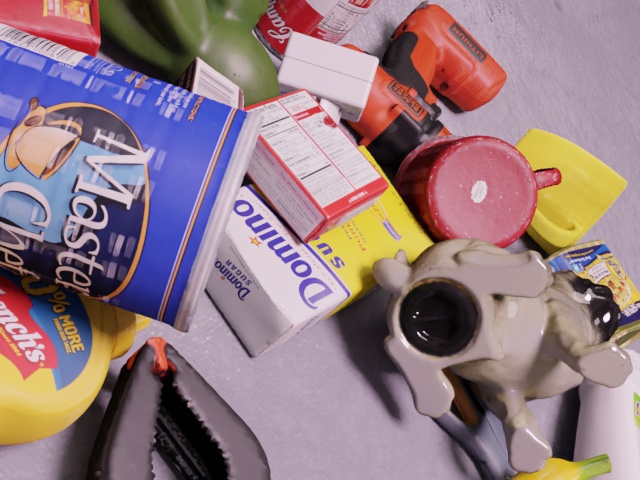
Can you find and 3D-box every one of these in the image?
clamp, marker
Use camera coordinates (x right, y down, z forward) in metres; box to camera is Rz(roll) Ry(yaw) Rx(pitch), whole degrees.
[{"bbox_3d":[-0.046,0.146,0.496,0.164,0.036,0.210,6,58,-36],"label":"clamp"},{"bbox_3d":[-0.058,0.120,0.541,0.121,0.020,0.020,52,36,5],"label":"marker"}]

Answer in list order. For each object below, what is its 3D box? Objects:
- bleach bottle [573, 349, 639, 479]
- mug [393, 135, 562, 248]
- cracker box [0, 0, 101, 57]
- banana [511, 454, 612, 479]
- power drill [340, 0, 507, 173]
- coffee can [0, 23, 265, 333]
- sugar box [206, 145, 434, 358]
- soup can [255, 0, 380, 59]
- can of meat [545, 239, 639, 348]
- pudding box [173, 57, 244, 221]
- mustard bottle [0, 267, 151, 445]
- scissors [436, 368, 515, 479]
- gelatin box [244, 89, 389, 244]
[{"bbox_3d":[0.221,0.168,0.753,0.102,0.068,0.250,53,29,-17],"label":"bleach bottle"},{"bbox_3d":[0.117,-0.034,0.764,0.117,0.081,0.093,-10,92,-8],"label":"mug"},{"bbox_3d":[-0.225,-0.152,0.536,0.213,0.072,0.164,7,50,-25],"label":"cracker box"},{"bbox_3d":[0.124,0.201,0.622,0.037,0.070,0.197,66,33,-42],"label":"banana"},{"bbox_3d":[0.096,-0.110,0.881,0.184,0.057,0.187,45,36,-5],"label":"power drill"},{"bbox_3d":[-0.107,-0.030,0.468,0.140,0.103,0.102,19,41,-5],"label":"coffee can"},{"bbox_3d":[-0.004,0.001,0.684,0.093,0.048,0.175,54,35,8],"label":"sugar box"},{"bbox_3d":[0.004,-0.189,0.817,0.068,0.102,0.068,27,42,-27],"label":"soup can"},{"bbox_3d":[0.217,0.050,0.863,0.101,0.058,0.084,-9,62,-50],"label":"can of meat"},{"bbox_3d":[-0.084,-0.033,0.593,0.039,0.090,0.113,31,39,-25],"label":"pudding box"},{"bbox_3d":[-0.152,0.048,0.475,0.191,0.058,0.096,-10,56,-50],"label":"mustard bottle"},{"bbox_3d":[0.127,0.148,0.713,0.096,0.016,0.202,-20,73,-52],"label":"scissors"},{"bbox_3d":[-0.010,-0.048,0.662,0.089,0.030,0.073,49,38,9],"label":"gelatin box"}]
